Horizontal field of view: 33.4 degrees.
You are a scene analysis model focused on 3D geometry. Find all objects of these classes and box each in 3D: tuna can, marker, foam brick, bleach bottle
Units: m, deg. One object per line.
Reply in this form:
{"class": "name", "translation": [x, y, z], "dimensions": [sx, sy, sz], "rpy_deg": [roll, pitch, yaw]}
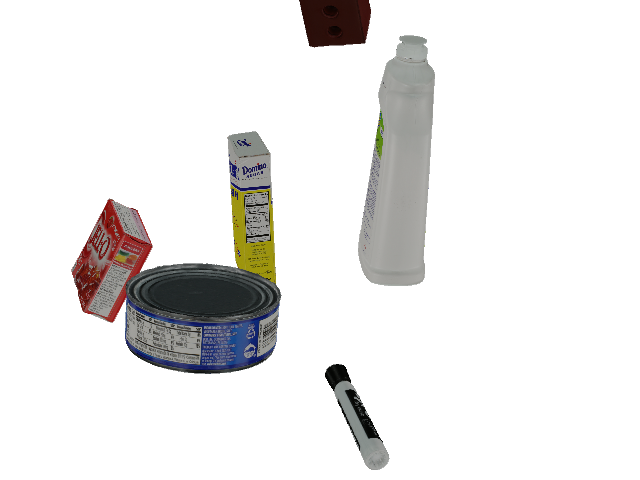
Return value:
{"class": "tuna can", "translation": [-0.066, 0.042, 0.593], "dimensions": [0.086, 0.034, 0.086], "rpy_deg": [5, 17, -2]}
{"class": "marker", "translation": [0.027, 0.135, 0.837], "dimensions": [0.020, 0.020, 0.121], "rpy_deg": [0, 27, -17]}
{"class": "foam brick", "translation": [0.012, -0.215, 0.934], "dimensions": [0.053, 0.051, 0.078], "rpy_deg": [-2, -41, 13]}
{"class": "bleach bottle", "translation": [0.084, -0.085, 1.109], "dimensions": [0.068, 0.251, 0.102], "rpy_deg": [1, 27, -8]}

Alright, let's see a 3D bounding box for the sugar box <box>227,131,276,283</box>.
{"class": "sugar box", "translation": [-0.086, -0.038, 1.330], "dimensions": [0.048, 0.176, 0.093], "rpy_deg": [-9, 24, -11]}

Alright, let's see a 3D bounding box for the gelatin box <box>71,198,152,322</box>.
{"class": "gelatin box", "translation": [-0.172, 0.014, 0.873], "dimensions": [0.030, 0.073, 0.089], "rpy_deg": [24, 12, -26]}
